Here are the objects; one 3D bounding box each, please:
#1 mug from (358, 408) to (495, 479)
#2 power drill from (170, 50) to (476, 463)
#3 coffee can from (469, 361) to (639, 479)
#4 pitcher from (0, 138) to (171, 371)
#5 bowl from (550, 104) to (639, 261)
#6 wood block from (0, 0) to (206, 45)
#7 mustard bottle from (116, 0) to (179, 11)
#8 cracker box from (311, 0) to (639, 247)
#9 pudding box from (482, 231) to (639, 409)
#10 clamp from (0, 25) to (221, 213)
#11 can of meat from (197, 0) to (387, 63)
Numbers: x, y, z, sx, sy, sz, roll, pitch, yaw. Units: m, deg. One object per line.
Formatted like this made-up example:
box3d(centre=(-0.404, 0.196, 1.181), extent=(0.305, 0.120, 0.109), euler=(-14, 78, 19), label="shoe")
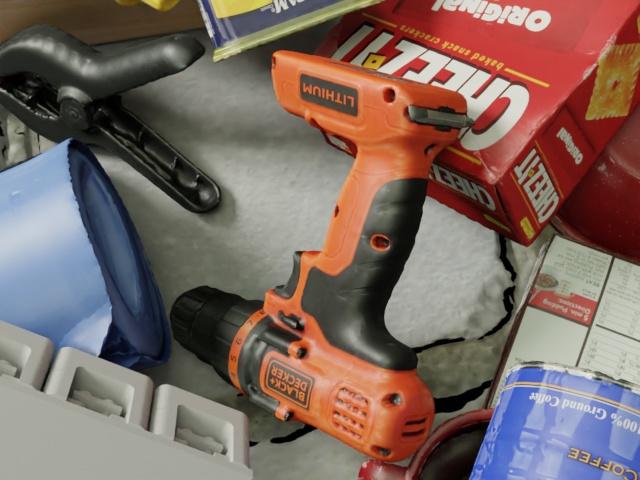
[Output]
box3d(centre=(0.077, 0.137, 0.559), extent=(0.117, 0.081, 0.093), euler=(10, 76, 7), label="mug")
box3d(centre=(-0.004, 0.001, 0.557), extent=(0.185, 0.057, 0.188), euler=(21, 106, 40), label="power drill")
box3d(centre=(0.105, 0.137, 0.455), extent=(0.103, 0.103, 0.140), euler=(21, 72, 10), label="coffee can")
box3d(centre=(-0.216, 0.041, 0.594), extent=(0.243, 0.149, 0.145), euler=(-21, 89, 2), label="pitcher")
box3d(centre=(0.199, -0.065, 0.619), extent=(0.162, 0.055, 0.162), euler=(-1, 74, 5), label="bowl")
box3d(centre=(-0.121, -0.183, 0.659), extent=(0.206, 0.090, 0.091), euler=(-9, 74, 1), label="wood block")
box3d(centre=(-0.147, -0.190, 0.585), extent=(0.192, 0.058, 0.096), euler=(42, 84, 12), label="mustard bottle")
box3d(centre=(0.109, -0.124, 0.602), extent=(0.164, 0.072, 0.213), euler=(32, 77, 40), label="cracker box")
box3d(centre=(0.151, 0.062, 0.597), extent=(0.090, 0.039, 0.113), euler=(21, 79, 9), label="pudding box")
box3d(centre=(-0.131, -0.076, 0.640), extent=(0.172, 0.120, 0.039), euler=(14, 39, 28), label="clamp")
box3d(centre=(-0.024, -0.153, 0.577), extent=(0.102, 0.057, 0.084), euler=(-19, 101, 4), label="can of meat")
